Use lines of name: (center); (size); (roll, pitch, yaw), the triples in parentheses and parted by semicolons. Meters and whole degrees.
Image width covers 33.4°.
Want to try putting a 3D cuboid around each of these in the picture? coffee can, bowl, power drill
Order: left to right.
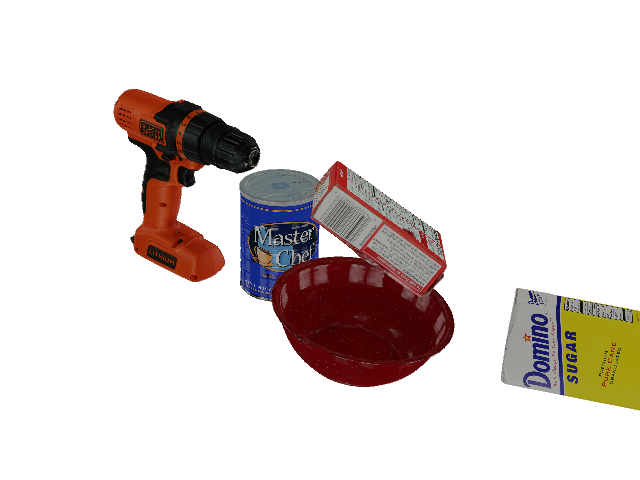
power drill: (-0.138, -0.054, 1.118); (0.185, 0.188, 0.057); (25, 36, 32)
coffee can: (-0.052, -0.007, 1.359); (0.103, 0.140, 0.103); (1, 26, -1)
bowl: (0.033, 0.079, 0.938); (0.162, 0.055, 0.162); (8, 30, -5)

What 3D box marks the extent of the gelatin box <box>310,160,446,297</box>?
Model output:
gelatin box: (0.037, -0.008, 0.679); (0.089, 0.030, 0.073); (36, 14, -8)

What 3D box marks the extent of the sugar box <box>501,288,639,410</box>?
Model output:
sugar box: (0.270, 0.110, 1.043); (0.176, 0.093, 0.048); (9, 22, 8)
